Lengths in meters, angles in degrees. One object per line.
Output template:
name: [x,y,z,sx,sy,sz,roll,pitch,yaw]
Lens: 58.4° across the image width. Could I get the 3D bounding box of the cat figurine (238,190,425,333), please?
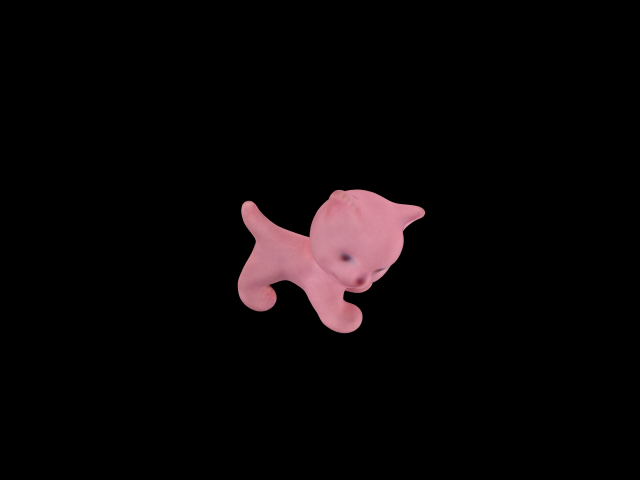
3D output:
cat figurine: [0.004,0.001,0.400,0.127,0.118,0.067,11,47,11]
